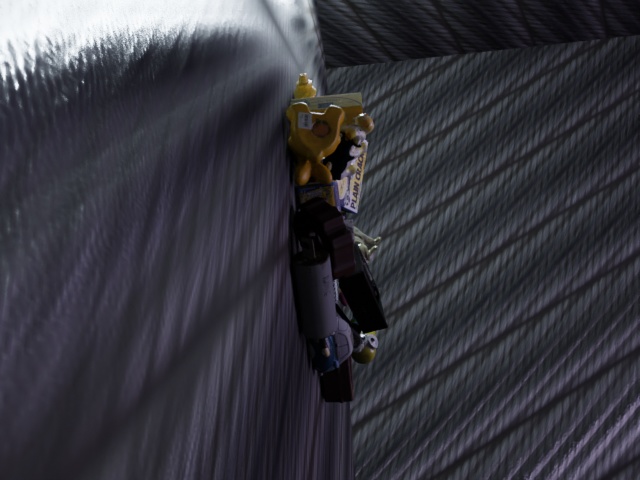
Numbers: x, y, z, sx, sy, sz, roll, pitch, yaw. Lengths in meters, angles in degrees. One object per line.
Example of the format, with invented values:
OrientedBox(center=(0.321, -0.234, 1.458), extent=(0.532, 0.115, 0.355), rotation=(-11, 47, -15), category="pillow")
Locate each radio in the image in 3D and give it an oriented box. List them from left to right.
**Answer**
OrientedBox(center=(0.102, 0.122, 1.358), extent=(0.131, 0.073, 0.229), rotation=(-99, 168, -46), category="radio")

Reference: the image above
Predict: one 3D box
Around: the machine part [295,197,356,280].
OrientedBox(center=(0.008, -0.001, 1.122), extent=(0.180, 0.056, 0.179), rotation=(50, -28, 38), category="machine part")

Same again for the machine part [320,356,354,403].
OrientedBox(center=(0.044, 0.331, 1.490), extent=(0.201, 0.087, 0.201), rotation=(-87, 173, -60), category="machine part")

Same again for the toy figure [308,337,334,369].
OrientedBox(center=(-0.002, 0.211, 1.194), extent=(0.058, 0.064, 0.154), rotation=(-26, 112, -44), category="toy figure")

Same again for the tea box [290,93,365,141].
OrientedBox(center=(0.017, -0.281, 1.261), extent=(0.068, 0.170, 0.098), rotation=(-88, 174, -46), category="tea box")

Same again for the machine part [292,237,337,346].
OrientedBox(center=(-0.009, 0.108, 1.073), extent=(0.079, 0.079, 0.242), rotation=(-85, 171, -66), category="machine part")

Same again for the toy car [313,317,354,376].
OrientedBox(center=(0.029, 0.239, 1.293), extent=(0.109, 0.103, 0.161), rotation=(-86, 172, -71), category="toy car")

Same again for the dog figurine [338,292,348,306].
OrientedBox(center=(0.037, 0.108, 1.531), extent=(0.192, 0.109, 0.219), rotation=(-88, 175, -65), category="dog figurine")

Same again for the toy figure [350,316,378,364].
OrientedBox(center=(0.122, 0.269, 1.511), extent=(0.180, 0.082, 0.089), rotation=(-92, 173, -64), category="toy figure")

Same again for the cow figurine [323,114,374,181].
OrientedBox(center=(0.056, -0.206, 1.209), extent=(0.098, 0.068, 0.167), rotation=(-31, 156, -44), category="cow figurine")

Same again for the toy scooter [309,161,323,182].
OrientedBox(center=(-0.016, -0.163, 1.350), extent=(0.184, 0.075, 0.135), rotation=(-96, -179, -59), category="toy scooter")

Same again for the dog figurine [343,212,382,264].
OrientedBox(center=(0.071, 0.001, 1.624), extent=(0.121, 0.190, 0.172), rotation=(-52, -175, 26), category="dog figurine")

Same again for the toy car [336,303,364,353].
OrientedBox(center=(0.045, 0.202, 1.367), extent=(0.201, 0.056, 0.073), rotation=(53, 12, -9), category="toy car")

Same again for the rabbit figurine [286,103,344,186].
OrientedBox(center=(-0.014, -0.198, 1.170), extent=(0.173, 0.122, 0.162), rotation=(146, -63, -73), category="rabbit figurine")
